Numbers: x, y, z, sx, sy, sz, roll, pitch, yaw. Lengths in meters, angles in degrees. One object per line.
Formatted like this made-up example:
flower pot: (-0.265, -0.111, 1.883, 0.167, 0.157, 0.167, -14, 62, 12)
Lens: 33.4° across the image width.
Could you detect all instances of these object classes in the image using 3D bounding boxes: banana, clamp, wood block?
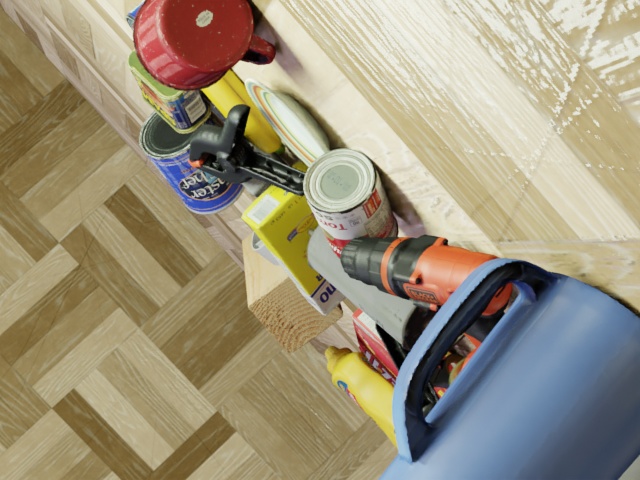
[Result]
banana: (-0.103, -0.158, 1.137, 0.197, 0.037, 0.070, 49, 172, -17)
clamp: (0.123, 0.191, 1.096, 0.210, 0.036, 0.164, 60, -175, -26)
clamp: (-0.080, -0.085, 1.128, 0.120, 0.039, 0.172, 50, 158, -17)
wood block: (-0.040, 0.049, 1.421, 0.090, 0.090, 0.206, 50, -170, -22)

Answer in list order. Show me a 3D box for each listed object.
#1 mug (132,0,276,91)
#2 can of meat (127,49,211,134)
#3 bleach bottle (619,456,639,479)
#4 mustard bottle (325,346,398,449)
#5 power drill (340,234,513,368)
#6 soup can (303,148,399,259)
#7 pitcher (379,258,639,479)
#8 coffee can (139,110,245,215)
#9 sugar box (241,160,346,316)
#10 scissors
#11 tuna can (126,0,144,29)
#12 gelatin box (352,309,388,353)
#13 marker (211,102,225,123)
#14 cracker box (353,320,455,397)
mug: (-0.092, -0.170, 0.886, 0.117, 0.093, 0.082, 19, 176, -18)
can of meat: (-0.193, -0.197, 1.361, 0.102, 0.057, 0.084, 43, 169, 21)
bleach bottle: (0.273, 0.218, 0.882, 0.103, 0.068, 0.250, 21, 161, 30)
mustard bottle: (0.069, 0.198, 1.382, 0.192, 0.058, 0.096, 42, 175, 39)
power drill: (0.117, 0.070, 0.920, 0.185, 0.057, 0.187, 13, 150, 52)
soup can: (0.029, -0.029, 0.970, 0.069, 0.068, 0.102, 42, 170, 30)
pitcher: (0.116, 0.140, 0.706, 0.149, 0.242, 0.145, 36, 165, 27)
coffee can: (-0.175, -0.115, 1.494, 0.103, 0.102, 0.140, 41, 170, 38)
sugar box: (-0.008, 0.002, 1.222, 0.048, 0.093, 0.176, 38, 169, 48)
scissors: (0.133, 0.172, 1.210, 0.096, 0.016, 0.201, 31, -147, -11)
tuna can: (-0.177, -0.229, 1.195, 0.086, 0.033, 0.086, 46, 172, 8)
gelatin box: (0.093, 0.093, 1.212, 0.089, 0.073, 0.030, 42, 172, 25)
marker: (-0.090, -0.124, 1.302, 0.121, 0.020, 0.020, 48, 172, -11)
cracker box: (0.121, 0.161, 1.398, 0.164, 0.072, 0.213, 46, 173, 14)
